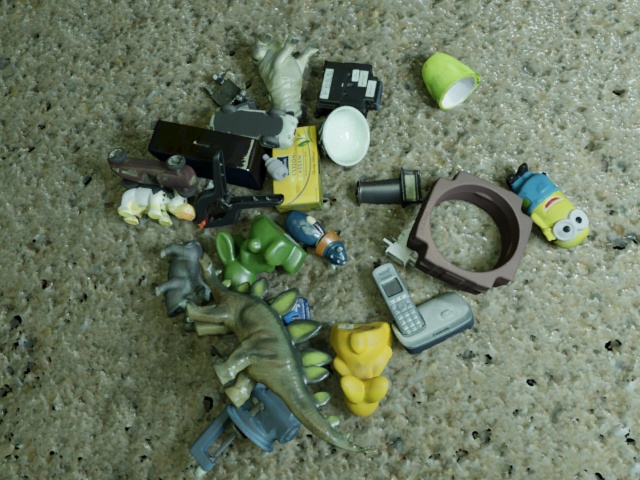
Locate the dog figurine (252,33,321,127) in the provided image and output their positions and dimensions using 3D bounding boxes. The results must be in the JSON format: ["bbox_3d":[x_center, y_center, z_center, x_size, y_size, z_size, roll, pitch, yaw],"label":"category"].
[{"bbox_3d":[-0.100,-0.339,1.176,0.173,0.121,0.190,22,100,46],"label":"dog figurine"}]

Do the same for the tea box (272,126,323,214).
[{"bbox_3d":[-0.046,-0.146,1.129,0.098,0.068,0.169,-6,77,7],"label":"tea box"}]

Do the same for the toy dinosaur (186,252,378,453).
[{"bbox_3d":[-0.089,0.189,0.926,0.198,0.105,0.472,-29,62,-13],"label":"toy dinosaur"}]

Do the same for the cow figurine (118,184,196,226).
[{"bbox_3d":[-0.344,-0.084,1.161,0.167,0.068,0.098,2,67,7],"label":"cow figurine"}]

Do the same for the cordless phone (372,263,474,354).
[{"bbox_3d":[0.192,0.113,1.028,0.147,0.088,0.184,-27,71,2],"label":"cordless phone"}]

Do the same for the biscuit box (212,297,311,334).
[{"bbox_3d":[-0.122,0.153,1.073,0.203,0.062,0.059,-7,77,7],"label":"biscuit box"}]

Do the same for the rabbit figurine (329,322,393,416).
[{"bbox_3d":[0.083,0.245,0.990,0.122,0.162,0.173,1,95,-4],"label":"rabbit figurine"}]

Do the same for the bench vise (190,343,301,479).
[{"bbox_3d":[-0.162,0.331,1.011,0.224,0.128,0.240,40,81,18],"label":"bench vise"}]

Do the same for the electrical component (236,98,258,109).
[{"bbox_3d":[-0.159,-0.242,1.179,0.075,0.047,0.119,-17,74,5],"label":"electrical component"}]

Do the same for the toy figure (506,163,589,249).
[{"bbox_3d":[0.439,-0.065,1.033,0.082,0.089,0.180,-49,63,25],"label":"toy figure"}]

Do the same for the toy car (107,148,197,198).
[{"bbox_3d":[-0.346,-0.134,1.098,0.202,0.089,0.053,9,54,14],"label":"toy car"}]

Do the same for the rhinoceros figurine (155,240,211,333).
[{"bbox_3d":[-0.276,0.096,1.109,0.112,0.073,0.190,-4,74,-3],"label":"rhinoceros figurine"}]

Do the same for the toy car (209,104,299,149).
[{"bbox_3d":[-0.141,-0.234,1.111,0.202,0.056,0.073,11,85,24],"label":"toy car"}]

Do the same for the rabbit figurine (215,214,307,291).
[{"bbox_3d":[-0.142,0.038,1.076,0.159,0.121,0.170,43,95,20],"label":"rabbit figurine"}]

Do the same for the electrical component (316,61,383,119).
[{"bbox_3d":[0.066,-0.318,1.158,0.134,0.058,0.115,11,81,10],"label":"electrical component"}]

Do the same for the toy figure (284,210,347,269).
[{"bbox_3d":[-0.003,-0.004,1.092,0.155,0.064,0.058,36,67,15],"label":"toy figure"}]

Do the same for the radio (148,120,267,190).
[{"bbox_3d":[-0.228,-0.175,1.130,0.230,0.131,0.073,14,79,12],"label":"radio"}]

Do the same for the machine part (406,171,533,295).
[{"bbox_3d":[0.281,-0.012,1.021,0.201,0.087,0.201,24,75,2],"label":"machine part"}]

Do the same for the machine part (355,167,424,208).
[{"bbox_3d":[0.141,-0.104,1.108,0.139,0.039,0.084,-7,84,5],"label":"machine part"}]

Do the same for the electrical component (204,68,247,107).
[{"bbox_3d":[-0.207,-0.334,1.208,0.078,0.045,0.102,-39,75,-4],"label":"electrical component"}]
